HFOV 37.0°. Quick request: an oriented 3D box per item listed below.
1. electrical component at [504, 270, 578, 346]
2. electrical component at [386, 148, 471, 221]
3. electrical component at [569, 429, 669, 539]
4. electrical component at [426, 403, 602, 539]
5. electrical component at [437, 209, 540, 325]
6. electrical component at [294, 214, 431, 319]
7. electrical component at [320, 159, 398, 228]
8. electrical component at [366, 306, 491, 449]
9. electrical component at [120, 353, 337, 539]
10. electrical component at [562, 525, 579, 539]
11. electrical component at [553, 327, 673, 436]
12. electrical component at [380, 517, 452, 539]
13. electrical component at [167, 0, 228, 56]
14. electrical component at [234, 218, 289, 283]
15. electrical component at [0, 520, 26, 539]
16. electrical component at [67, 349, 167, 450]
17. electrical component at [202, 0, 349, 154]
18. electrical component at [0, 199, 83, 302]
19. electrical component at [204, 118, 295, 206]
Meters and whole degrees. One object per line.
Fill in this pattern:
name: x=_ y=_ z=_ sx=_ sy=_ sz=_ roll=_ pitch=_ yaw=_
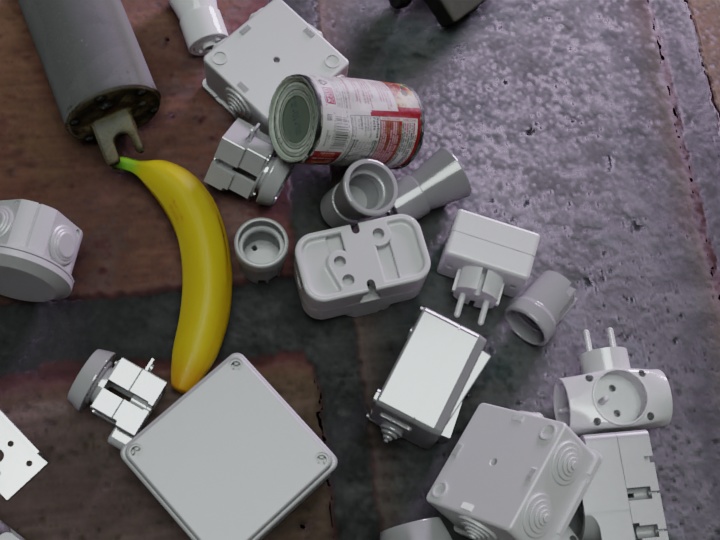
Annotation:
electrical component: x=0.139 y=0.028 z=0.821 sx=0.040 sy=0.040 sz=0.046 roll=40 pitch=67 yaw=9
electrical component: x=0.049 y=-0.061 z=0.844 sx=0.065 sy=0.044 sz=0.044 roll=-31 pitch=76 yaw=-9
electrical component: x=0.179 y=0.164 z=0.769 sx=0.056 sy=0.050 sz=0.089 roll=-4 pitch=71 yaw=-6
electrical component: x=0.105 y=0.144 z=0.745 sx=0.048 sy=0.100 sz=0.099 roll=45 pitch=68 yaw=-32
electrical component: x=0.093 y=0.004 z=0.820 sx=0.066 sy=0.047 sz=0.076 roll=18 pitch=70 yaw=2
electrical component: x=0.000 y=0.000 z=0.807 sx=0.095 sy=0.059 sz=0.053 roll=-13 pitch=72 yaw=-9
electrical component: x=-0.004 y=-0.054 z=0.823 sx=0.044 sy=0.065 sz=0.044 roll=6 pitch=75 yaw=-22
electrical component: x=0.048 y=0.087 z=0.779 sx=0.061 sy=0.061 sz=0.096 roll=27 pitch=70 yaw=5
electrical component: x=-0.091 y=0.134 z=0.754 sx=0.109 sy=0.056 sz=0.108 roll=-41 pitch=78 yaw=-17
electrical component: x=0.123 y=0.222 z=0.747 sx=0.079 sy=0.044 sz=0.077 roll=-23 pitch=74 yaw=-12
electrical component: x=0.185 y=0.081 z=0.802 sx=0.077 sy=0.044 sz=0.079 roll=-5 pitch=71 yaw=-6
electrical component: x=0.055 y=0.207 z=0.731 sx=0.044 sy=0.079 sz=0.077 roll=3 pitch=65 yaw=-42
electrical component: x=-0.133 y=-0.210 z=0.882 sx=0.044 sy=0.044 sz=0.065 roll=-18 pitch=78 yaw=-11
electrical component: x=-0.074 y=-0.013 z=0.813 sx=0.040 sy=0.046 sz=0.040 roll=2 pitch=70 yaw=-4
electrical component: x=-0.290 y=0.245 z=0.695 sx=0.105 sy=0.060 sz=0.186 roll=35 pitch=71 yaw=8
electrical component: x=-0.174 y=0.088 z=0.770 sx=0.055 sy=0.048 sz=0.066 roll=30 pitch=70 yaw=-2
electrical component: x=-0.067 y=-0.157 z=0.864 sx=0.100 sy=0.048 sz=0.100 roll=44 pitch=74 yaw=10
electrical component: x=-0.245 y=-0.013 z=0.782 sx=0.080 sy=0.080 sz=0.051 roll=10 pitch=65 yaw=-1
electrical component: x=-0.083 y=-0.080 z=0.833 sx=0.055 sy=0.066 sz=0.048 roll=28 pitch=35 yaw=-3
